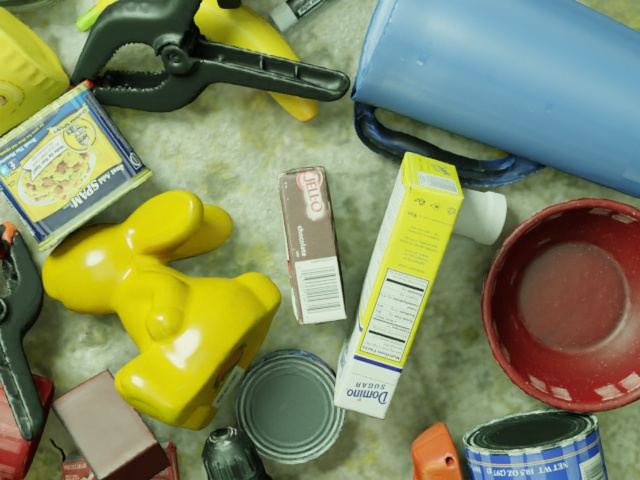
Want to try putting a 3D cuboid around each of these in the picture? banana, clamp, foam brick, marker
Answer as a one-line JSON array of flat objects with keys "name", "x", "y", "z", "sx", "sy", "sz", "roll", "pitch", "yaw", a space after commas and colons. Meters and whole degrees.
[{"name": "banana", "x": -0.083, "y": -0.158, "z": 0.814, "sx": 0.198, "sy": 0.037, "sz": 0.070, "roll": 23, "pitch": 115, "yaw": 0}, {"name": "clamp", "x": -0.091, "y": -0.137, "z": 0.778, "sx": 0.210, "sy": 0.036, "sz": 0.164, "roll": -21, "pitch": 124, "yaw": 31}, {"name": "foam brick", "x": -0.158, "y": 0.148, "z": 0.807, "sx": 0.051, "sy": 0.053, "sz": 0.078, "roll": -34, "pitch": 62, "yaw": -14}, {"name": "clamp", "x": -0.239, "y": 0.065, "z": 0.781, "sx": 0.120, "sy": 0.171, "sz": 0.039, "roll": 32, "pitch": 137, "yaw": -21}, {"name": "marker", "x": 0.015, "y": -0.202, "z": 0.817, "sx": 0.121, "sy": 0.020, "sz": 0.020, "roll": -36, "pitch": 94, "yaw": 3}]

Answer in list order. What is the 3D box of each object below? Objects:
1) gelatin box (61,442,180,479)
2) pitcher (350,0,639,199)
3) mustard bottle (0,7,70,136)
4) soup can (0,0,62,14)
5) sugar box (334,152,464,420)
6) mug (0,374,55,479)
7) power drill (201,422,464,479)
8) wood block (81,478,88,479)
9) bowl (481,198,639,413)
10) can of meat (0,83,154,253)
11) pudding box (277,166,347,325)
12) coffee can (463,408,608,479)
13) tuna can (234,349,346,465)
[{"name": "gelatin box", "x": -0.154, "y": 0.203, "z": 0.842, "sx": 0.089, "sy": 0.030, "sz": 0.073, "roll": -7, "pitch": 94, "yaw": 1}, {"name": "pitcher", "x": 0.148, "y": -0.113, "z": 0.779, "sx": 0.242, "sy": 0.149, "sz": 0.145, "roll": 22, "pitch": 79, "yaw": -5}, {"name": "mustard bottle", "x": -0.285, "y": -0.088, "z": 0.787, "sx": 0.192, "sy": 0.096, "sz": 0.058, "roll": -37, "pitch": 59, "yaw": 10}, {"name": "soup can", "x": -0.232, "y": -0.224, "z": 0.790, "sx": 0.068, "sy": 0.068, "sz": 0.102, "roll": -8, "pitch": 95, "yaw": 0}, {"name": "sugar box", "x": 0.056, "y": 0.032, "z": 0.780, "sx": 0.048, "sy": 0.093, "sz": 0.176, "roll": 15, "pitch": 109, "yaw": -1}, {"name": "mug", "x": -0.255, "y": 0.145, "z": 0.803, "sx": 0.081, "sy": 0.093, "sz": 0.117, "roll": 18, "pitch": 65, "yaw": -6}, {"name": "power drill", "x": 0.016, "y": 0.200, "z": 0.809, "sx": 0.187, "sy": 0.057, "sz": 0.184, "roll": -15, "pitch": 116, "yaw": 2}, {"name": "wood block", "x": -0.223, "y": 0.290, "z": 0.799, "sx": 0.090, "sy": 0.090, "sz": 0.206, "roll": 43, "pitch": 105, "yaw": -3}, {"name": "bowl", "x": 0.200, "y": 0.047, "z": 0.818, "sx": 0.162, "sy": 0.055, "sz": 0.162, "roll": 0, "pitch": 94, "yaw": 0}, {"name": "can of meat", "x": -0.188, "y": -0.054, "z": 0.788, "sx": 0.102, "sy": 0.057, "sz": 0.084, "roll": -35, "pitch": 101, "yaw": -3}, {"name": "pudding box", "x": -0.005, "y": 0.001, "z": 0.797, "sx": 0.039, "sy": 0.090, "sz": 0.113, "roll": -7, "pitch": 95, "yaw": 2}, {"name": "coffee can", "x": 0.171, "y": 0.210, "z": 0.807, "sx": 0.103, "sy": 0.103, "sz": 0.140, "roll": -12, "pitch": 94, "yaw": 1}, {"name": "tuna can", "x": -0.023, "y": 0.129, "z": 0.835, "sx": 0.086, "sy": 0.034, "sz": 0.086, "roll": 0, "pitch": 94, "yaw": 0}]
